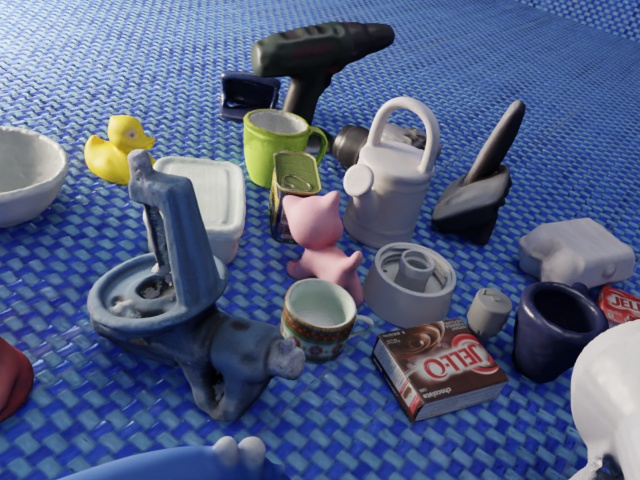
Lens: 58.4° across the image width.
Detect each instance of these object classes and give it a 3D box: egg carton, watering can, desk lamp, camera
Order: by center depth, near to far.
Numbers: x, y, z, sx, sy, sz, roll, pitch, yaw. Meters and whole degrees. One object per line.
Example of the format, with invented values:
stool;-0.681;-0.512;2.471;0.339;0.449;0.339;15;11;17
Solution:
desk lamp;0.215;0.184;0.399;0.117;0.213;0.204;24;37;15
watering can;0.095;-0.088;0.744;0.101;0.194;0.173;18;36;8
egg carton;0.348;0.025;0.779;0.151;0.069;0.107;-8;41;-26
camera;0.100;-0.140;0.896;0.136;0.101;0.143;32;40;24

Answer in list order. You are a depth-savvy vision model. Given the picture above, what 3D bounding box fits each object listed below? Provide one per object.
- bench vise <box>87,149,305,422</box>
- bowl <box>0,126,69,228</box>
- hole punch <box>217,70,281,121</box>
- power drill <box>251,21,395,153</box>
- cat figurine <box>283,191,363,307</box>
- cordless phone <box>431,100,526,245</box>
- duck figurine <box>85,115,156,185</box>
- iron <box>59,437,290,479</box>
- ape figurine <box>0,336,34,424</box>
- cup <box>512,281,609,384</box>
bench vise;-0.102;0.036;0.493;0.207;0.220;0.121;14;36;1
bowl;-0.378;-0.063;0.663;0.167;0.075;0.167;9;36;-6
hole punch;-0.125;-0.264;0.999;0.109;0.091;0.101;6;36;-9
power drill;-0.002;-0.246;0.915;0.230;0.208;0.075;-7;40;-25
cat figurine;0.006;0.002;0.660;0.067;0.118;0.127;-15;44;-33
cordless phone;0.234;-0.101;0.814;0.094;0.185;0.148;20;37;10
duck figurine;-0.268;-0.129;0.778;0.104;0.086;0.077;17;36;5
iron;-0.113;0.179;0.364;0.259;0.141;0.118;-12;43;-30
ape figurine;-0.272;0.103;0.458;0.076;0.092;0.077;-19;46;-36
cup;0.253;0.101;0.624;0.091;0.095;0.118;31;40;23
